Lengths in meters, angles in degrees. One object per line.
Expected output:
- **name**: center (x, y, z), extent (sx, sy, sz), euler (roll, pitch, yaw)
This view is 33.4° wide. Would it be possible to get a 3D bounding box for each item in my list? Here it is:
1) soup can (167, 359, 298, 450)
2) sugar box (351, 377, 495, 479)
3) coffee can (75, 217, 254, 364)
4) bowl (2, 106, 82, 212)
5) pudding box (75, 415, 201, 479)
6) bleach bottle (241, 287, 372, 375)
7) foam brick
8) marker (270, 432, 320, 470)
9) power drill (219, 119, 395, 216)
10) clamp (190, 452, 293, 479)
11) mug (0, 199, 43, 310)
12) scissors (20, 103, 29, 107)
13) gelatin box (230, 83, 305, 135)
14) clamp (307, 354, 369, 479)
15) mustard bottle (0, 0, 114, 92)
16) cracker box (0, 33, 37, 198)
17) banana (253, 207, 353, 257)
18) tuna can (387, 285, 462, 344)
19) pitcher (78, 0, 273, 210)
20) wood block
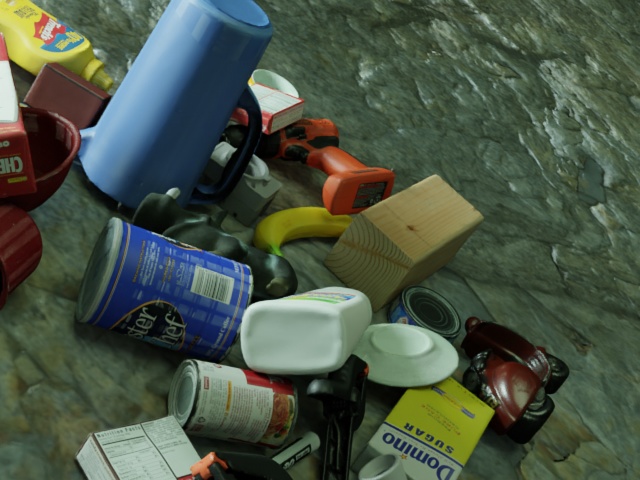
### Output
- **soup can**: center (-0.080, 0.150, 0.974), extent (0.102, 0.069, 0.068), euler (15, 37, -26)
- **sugar box**: center (0.109, 0.202, 1.093), extent (0.093, 0.048, 0.176), euler (36, 30, 8)
- **coffee can**: center (-0.148, 0.050, 1.015), extent (0.140, 0.103, 0.103), euler (20, 34, -20)
- **bowl**: center (-0.310, -0.068, 1.040), extent (0.162, 0.055, 0.162), euler (0, 37, 0)
- **pudding box**: center (-0.136, 0.204, 0.882), extent (0.089, 0.039, 0.114), euler (-5, 47, -46)
- **bleach bottle**: center (-0.004, 0.082, 1.084), extent (0.102, 0.068, 0.250), euler (1, 4, 8)
- **foam brick**: center (-0.284, -0.160, 1.209), extent (0.078, 0.051, 0.053), euler (31, 9, -5)
- **marker**: center (-0.041, 0.206, 0.980), extent (0.020, 0.020, 0.120), euler (45, 34, 17)
- **power drill**: center (-0.012, -0.099, 1.343), extent (0.184, 0.057, 0.188), euler (-9, 38, -39)
- **clamp**: center (-0.021, 0.238, 0.904), extent (0.210, 0.036, 0.164), euler (44, 26, -16)
- **mug**: center (-0.310, 0.014, 0.946), extent (0.117, 0.093, 0.081), euler (-1, 22, 15)
- **scissors**: center (-0.360, -0.101, 1.110), extent (0.096, 0.016, 0.201), euler (40, 33, 10)
- **gelatin box**: center (-0.072, -0.165, 1.347), extent (0.073, 0.030, 0.089), euler (22, 29, 20)
- **clamp**: center (0.019, 0.153, 1.033), extent (0.039, 0.120, 0.171), euler (1, 28, 9)
- **mustard bottle**: center (-0.331, -0.234, 1.272), extent (0.191, 0.058, 0.096), euler (33, 30, -2)
- **cracker box**: center (-0.360, -0.109, 0.988), extent (0.164, 0.072, 0.214), euler (-11, 37, -15)
- **banana**: center (-0.023, -0.010, 1.266), extent (0.070, 0.037, 0.197), euler (44, 31, 16)
- **tuna can**: center (0.124, 0.094, 1.262), extent (0.086, 0.034, 0.086), euler (23, 34, -16)
- **pitcher**: center (-0.142, -0.151, 1.156), extent (0.145, 0.243, 0.149), euler (44, 27, 20)
- **wood block**: center (0.108, -0.001, 1.322), extent (0.091, 0.090, 0.205), euler (44, 33, 14)
